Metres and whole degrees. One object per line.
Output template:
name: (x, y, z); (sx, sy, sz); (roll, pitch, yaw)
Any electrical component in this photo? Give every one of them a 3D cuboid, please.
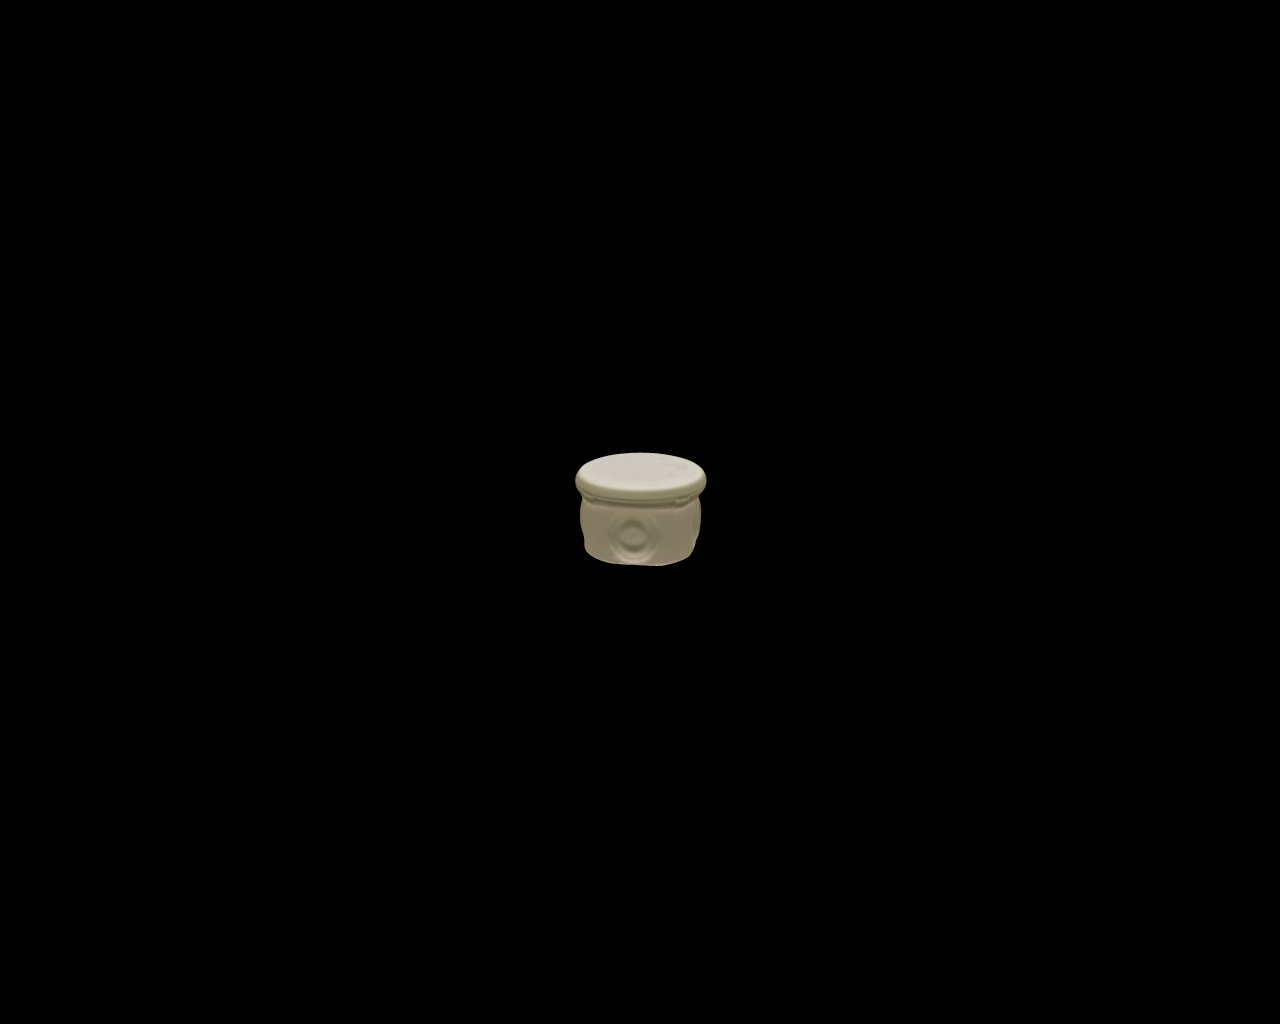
electrical component: (0.001, -0.003, 0.650); (0.080, 0.051, 0.080); (0, 20, 0)
